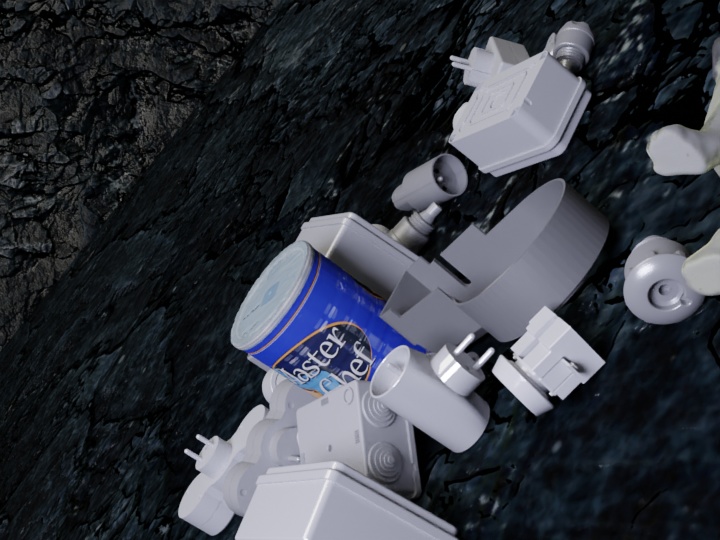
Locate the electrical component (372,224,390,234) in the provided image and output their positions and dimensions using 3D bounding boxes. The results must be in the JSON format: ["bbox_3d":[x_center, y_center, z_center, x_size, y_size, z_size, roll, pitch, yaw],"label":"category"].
[{"bbox_3d":[0.014,-0.026,1.092,0.043,0.043,0.062,-49,19,14],"label":"electrical component"}]

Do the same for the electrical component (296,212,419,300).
[{"bbox_3d":[0.000,0.000,0.984,0.056,0.109,0.109,-61,20,-12],"label":"electrical component"}]

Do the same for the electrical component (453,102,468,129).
[{"bbox_3d":[0.114,-0.135,1.042,0.043,0.043,0.062,-46,22,22],"label":"electrical component"}]

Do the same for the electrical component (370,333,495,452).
[{"bbox_3d":[0.061,0.078,0.757,0.079,0.077,0.043,-49,20,15],"label":"electrical component"}]

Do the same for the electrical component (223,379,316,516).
[{"bbox_3d":[-0.064,0.157,0.954,0.138,0.052,0.074,-61,20,-19],"label":"electrical component"}]

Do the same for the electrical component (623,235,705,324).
[{"bbox_3d":[0.183,0.000,0.657,0.048,0.048,0.062,-45,15,26],"label":"electrical component"}]

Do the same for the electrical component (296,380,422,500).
[{"bbox_3d":[-0.004,0.135,0.806,0.100,0.048,0.099,-33,56,47],"label":"electrical component"}]

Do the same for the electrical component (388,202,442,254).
[{"bbox_3d":[0.055,-0.040,1.035,0.061,0.035,0.035,-47,20,13],"label":"electrical component"}]

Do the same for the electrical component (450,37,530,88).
[{"bbox_3d":[0.125,-0.195,1.051,0.083,0.076,0.047,-93,19,-60],"label":"electrical component"}]

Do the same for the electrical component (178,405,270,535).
[{"bbox_3d":[-0.133,0.185,1.035,0.138,0.074,0.052,-51,20,10],"label":"electrical component"}]

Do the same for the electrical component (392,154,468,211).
[{"bbox_3d":[0.065,-0.081,1.066,0.081,0.043,0.043,-25,35,55],"label":"electrical component"}]

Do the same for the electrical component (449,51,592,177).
[{"bbox_3d":[0.142,-0.135,0.956,0.113,0.057,0.078,-15,43,61],"label":"electrical component"}]

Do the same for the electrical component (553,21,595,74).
[{"bbox_3d":[0.191,-0.194,0.975,0.035,0.035,0.061,-25,38,55],"label":"electrical component"}]

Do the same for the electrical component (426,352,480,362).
[{"bbox_3d":[0.060,0.081,0.811,0.078,0.040,0.040,-35,27,44],"label":"electrical component"}]

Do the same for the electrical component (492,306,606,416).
[{"bbox_3d":[0.120,0.061,0.700,0.055,0.048,0.066,-45,20,3],"label":"electrical component"}]

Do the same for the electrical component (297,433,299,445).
[{"bbox_3d":[-0.023,0.143,0.897,0.043,0.043,0.062,-60,22,-16],"label":"electrical component"}]

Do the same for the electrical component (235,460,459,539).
[{"bbox_3d":[-0.010,0.176,0.712,0.109,0.109,0.056,-22,40,57],"label":"electrical component"}]

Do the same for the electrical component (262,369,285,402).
[{"bbox_3d":[-0.065,0.110,1.045,0.055,0.045,0.045,-26,33,54],"label":"electrical component"}]

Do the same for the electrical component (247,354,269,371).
[{"bbox_3d":[-0.051,0.049,1.098,0.109,0.056,0.108,-30,31,50],"label":"electrical component"}]
